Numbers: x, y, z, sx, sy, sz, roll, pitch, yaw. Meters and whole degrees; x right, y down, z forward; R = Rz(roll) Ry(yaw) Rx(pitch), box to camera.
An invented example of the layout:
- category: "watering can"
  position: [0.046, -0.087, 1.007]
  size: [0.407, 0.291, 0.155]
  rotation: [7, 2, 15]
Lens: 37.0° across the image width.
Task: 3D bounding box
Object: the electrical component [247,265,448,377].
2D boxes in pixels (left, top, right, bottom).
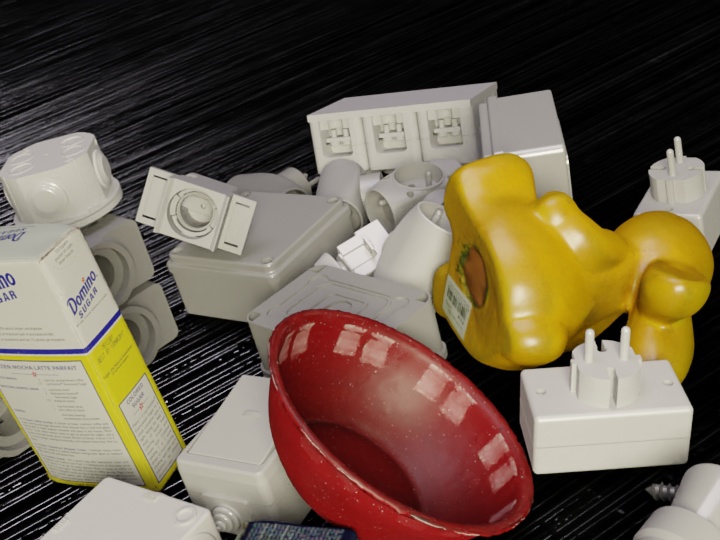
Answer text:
- category: "electrical component"
  position: [-0.008, 0.048, 0.703]
  size: [0.113, 0.057, 0.078]
  rotation: [15, 41, 43]

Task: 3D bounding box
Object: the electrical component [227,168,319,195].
- category: "electrical component"
  position: [-0.069, -0.065, 0.945]
  size: [0.079, 0.043, 0.077]
  rotation: [-35, 34, -31]

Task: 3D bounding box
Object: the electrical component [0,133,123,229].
- category: "electrical component"
  position: [-0.218, -0.061, 0.782]
  size: [0.080, 0.051, 0.080]
  rotation: [-13, 29, 7]

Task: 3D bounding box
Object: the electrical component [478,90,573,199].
- category: "electrical component"
  position: [0.122, -0.059, 0.775]
  size: [0.056, 0.108, 0.108]
  rotation: [-8, 30, 9]

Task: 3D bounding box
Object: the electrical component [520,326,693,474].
- category: "electrical component"
  position: [0.131, 0.063, 0.575]
  size: [0.083, 0.075, 0.047]
  rotation: [-4, 29, 0]

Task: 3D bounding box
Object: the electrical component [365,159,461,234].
- category: "electrical component"
  position: [0.057, -0.049, 0.854]
  size: [0.077, 0.044, 0.079]
  rotation: [-24, 41, -26]

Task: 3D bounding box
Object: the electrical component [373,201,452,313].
- category: "electrical component"
  position: [0.057, -0.001, 0.748]
  size: [0.079, 0.077, 0.044]
  rotation: [13, 28, -30]

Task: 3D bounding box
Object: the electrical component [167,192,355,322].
- category: "electrical component"
  position: [-0.073, -0.011, 0.839]
  size: [0.109, 0.056, 0.108]
  rotation: [6, 36, 34]

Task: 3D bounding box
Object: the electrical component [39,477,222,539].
- category: "electrical component"
  position: [-0.128, 0.161, 0.571]
  size: [0.100, 0.048, 0.100]
  rotation: [7, 36, 35]

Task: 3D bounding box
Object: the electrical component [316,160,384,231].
- category: "electrical component"
  position: [0.001, -0.061, 0.903]
  size: [0.079, 0.043, 0.077]
  rotation: [-10, 29, 10]

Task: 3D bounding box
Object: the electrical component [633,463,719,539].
- category: "electrical component"
  position: [0.158, 0.124, 0.501]
  size: [0.045, 0.045, 0.055]
  rotation: [15, 42, 43]

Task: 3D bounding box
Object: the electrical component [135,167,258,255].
- category: "electrical component"
  position: [-0.117, -0.045, 0.790]
  size: [0.081, 0.042, 0.064]
  rotation: [19, 13, 0]

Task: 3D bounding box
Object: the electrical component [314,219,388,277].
- category: "electrical component"
  position: [0.000, 0.000, 0.787]
  size: [0.055, 0.066, 0.048]
  rotation: [-31, 66, -11]

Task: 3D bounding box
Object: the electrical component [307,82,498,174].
- category: "electrical component"
  position: [0.042, -0.122, 0.957]
  size: [0.150, 0.061, 0.089]
  rotation: [-2, 18, 23]

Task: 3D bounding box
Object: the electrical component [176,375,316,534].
- category: "electrical component"
  position: [-0.058, 0.109, 0.617]
  size: [0.062, 0.061, 0.096]
  rotation: [3, 34, 31]

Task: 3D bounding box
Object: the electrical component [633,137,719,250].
- category: "electrical component"
  position: [0.222, -0.054, 0.748]
  size: [0.047, 0.076, 0.065]
  rotation: [4, 35, 32]

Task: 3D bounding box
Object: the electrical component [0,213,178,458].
- category: "electrical component"
  position: [-0.228, 0.048, 0.761]
  size: [0.060, 0.105, 0.186]
  rotation: [16, 42, 44]
